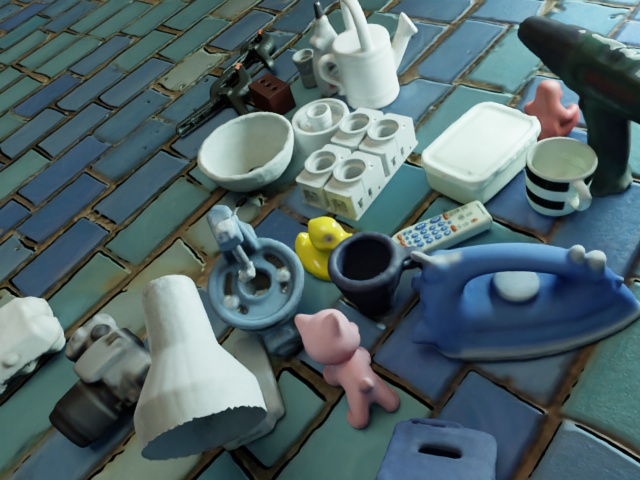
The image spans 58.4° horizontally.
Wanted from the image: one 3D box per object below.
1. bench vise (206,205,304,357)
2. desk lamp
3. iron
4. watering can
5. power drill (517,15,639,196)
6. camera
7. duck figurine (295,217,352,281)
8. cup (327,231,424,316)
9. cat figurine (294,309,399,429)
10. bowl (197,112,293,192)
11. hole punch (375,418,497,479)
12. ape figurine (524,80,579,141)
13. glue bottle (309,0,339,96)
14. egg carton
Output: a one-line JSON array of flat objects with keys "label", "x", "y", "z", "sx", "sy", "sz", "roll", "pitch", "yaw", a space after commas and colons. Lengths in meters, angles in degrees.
[{"label": "bench vise", "x": -0.107, "y": 0.025, "z": 0.715, "sx": 0.122, "sy": 0.220, "sz": 0.206, "roll": -40, "pitch": 49, "yaw": -17}, {"label": "desk lamp", "x": -0.121, "y": 0.148, "z": 0.613, "sx": 0.118, "sy": 0.214, "sz": 0.202, "roll": -23, "pitch": 46, "yaw": -2}, {"label": "iron", "x": 0.224, "y": 0.048, "z": 0.632, "sx": 0.257, "sy": 0.142, "sz": 0.118, "roll": -6, "pitch": 48, "yaw": 14}, {"label": "watering can", "x": 0.079, "y": -0.335, "z": 0.989, "sx": 0.173, "sy": 0.194, "sz": 0.100, "roll": -36, "pitch": 48, "yaw": -14}, {"label": "power drill", "x": 0.348, "y": -0.166, "z": 0.734, "sx": 0.076, "sy": 0.209, "sz": 0.228, "roll": -38, "pitch": 48, "yaw": -15}, {"label": "camera", "x": -0.281, "y": 0.177, "z": 0.722, "sx": 0.142, "sy": 0.101, "sz": 0.137, "roll": 25, "pitch": 62, "yaw": 35}, {"label": "duck figurine", "x": 0.007, "y": 0.003, "z": 0.787, "sx": 0.104, "sy": 0.086, "sz": 0.077, "roll": 15, "pitch": 56, "yaw": 30}, {"label": "cup", "x": 0.076, "y": 0.048, "z": 0.717, "sx": 0.117, "sy": 0.095, "sz": 0.091, "roll": -12, "pitch": 47, "yaw": 9}, {"label": "cat figurine", "x": 0.026, "y": 0.131, "z": 0.644, "sx": 0.067, "sy": 0.118, "sz": 0.127, "roll": -32, "pitch": 47, "yaw": -9}, {"label": "bowl", "x": -0.115, "y": -0.135, "z": 0.961, "sx": 0.167, "sy": 0.075, "sz": 0.167, "roll": -10, "pitch": 47, "yaw": 11}, {"label": "hole punch", "x": 0.113, "y": 0.220, "z": 0.552, "sx": 0.108, "sy": 0.091, "sz": 0.101, "roll": 2, "pitch": 51, "yaw": 21}, {"label": "ape figurine", "x": 0.338, "y": -0.195, "z": 0.844, "sx": 0.077, "sy": 0.092, "sz": 0.076, "roll": 29, "pitch": 64, "yaw": 37}, {"label": "glue bottle", "x": 0.014, "y": -0.351, "z": 1.041, "sx": 0.078, "sy": 0.173, "sz": 0.037, "roll": -37, "pitch": 48, "yaw": -14}, {"label": "egg carton", "x": -0.447, "y": 0.153, "z": 0.823, "sx": 0.150, "sy": 0.069, "sz": 0.107, "roll": -39, "pitch": 49, "yaw": -17}]
